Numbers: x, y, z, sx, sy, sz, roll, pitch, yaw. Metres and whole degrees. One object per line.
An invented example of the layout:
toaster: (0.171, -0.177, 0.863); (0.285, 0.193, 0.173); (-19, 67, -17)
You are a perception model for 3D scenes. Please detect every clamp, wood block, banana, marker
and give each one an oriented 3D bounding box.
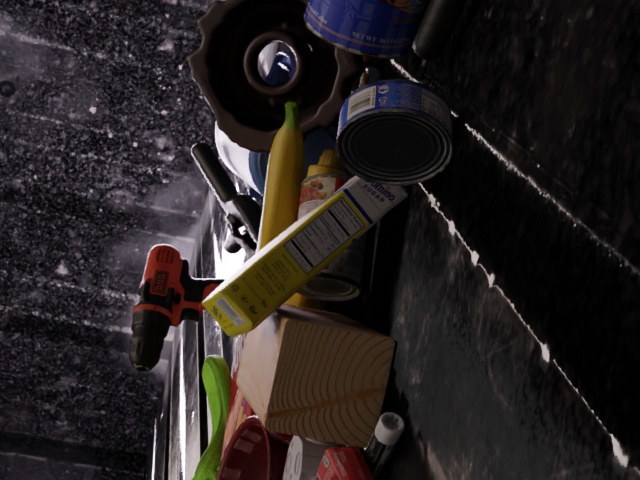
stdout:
clamp: (0.109, -0.224, 0.788); (0.172, 0.039, 0.120); (128, 147, -61)
wood block: (-0.011, 0.109, 0.923); (0.206, 0.090, 0.090); (-170, 92, -79)
banana: (-0.040, -0.030, 1.011); (0.069, 0.037, 0.198); (55, -143, -66)
clamp: (-0.101, -0.033, 1.325); (0.210, 0.036, 0.164); (31, 144, 62)
marker: (0.036, 0.175, 0.802); (0.020, 0.020, 0.121); (-91, 16, -50)

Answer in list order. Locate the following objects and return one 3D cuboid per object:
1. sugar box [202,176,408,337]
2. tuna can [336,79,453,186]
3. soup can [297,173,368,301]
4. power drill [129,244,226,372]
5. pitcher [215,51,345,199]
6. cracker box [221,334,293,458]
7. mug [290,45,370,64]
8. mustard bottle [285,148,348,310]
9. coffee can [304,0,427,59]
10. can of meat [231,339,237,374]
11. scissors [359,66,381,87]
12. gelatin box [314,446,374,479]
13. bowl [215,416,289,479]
sugar box: (-0.014, 0.008, 0.894); (0.176, 0.048, 0.093); (-43, 4, -18)
tuna can: (0.055, -0.079, 0.788); (0.086, 0.086, 0.033); (116, 164, -54)
soup can: (0.011, -0.002, 0.990); (0.069, 0.068, 0.102); (126, 153, -66)
power drill: (-0.154, 0.103, 1.417); (0.057, 0.187, 0.184); (120, 160, -57)
pitcher: (-0.044, -0.121, 1.248); (0.149, 0.145, 0.243); (57, 177, -17)
cracker box: (-0.059, 0.169, 1.164); (0.164, 0.072, 0.213); (116, 163, -52)
mug: (0.026, -0.243, 1.140); (0.117, 0.093, 0.081); (-16, 53, 43)
mustard bottle: (-0.008, 0.001, 1.082); (0.096, 0.058, 0.191); (31, -109, -74)
coffee can: (0.052, -0.244, 0.928); (0.103, 0.102, 0.140); (-94, 18, -55)
can of meat: (-0.081, 0.158, 1.332); (0.084, 0.057, 0.102); (133, 147, -73)
scissors: (0.054, -0.130, 1.034); (0.202, 0.016, 0.096); (179, 102, -79)
gelatin box: (0.017, 0.206, 0.781); (0.073, 0.030, 0.089); (-117, 35, -42)
bowl: (-0.053, 0.245, 0.973); (0.162, 0.055, 0.162); (-165, 90, -71)
